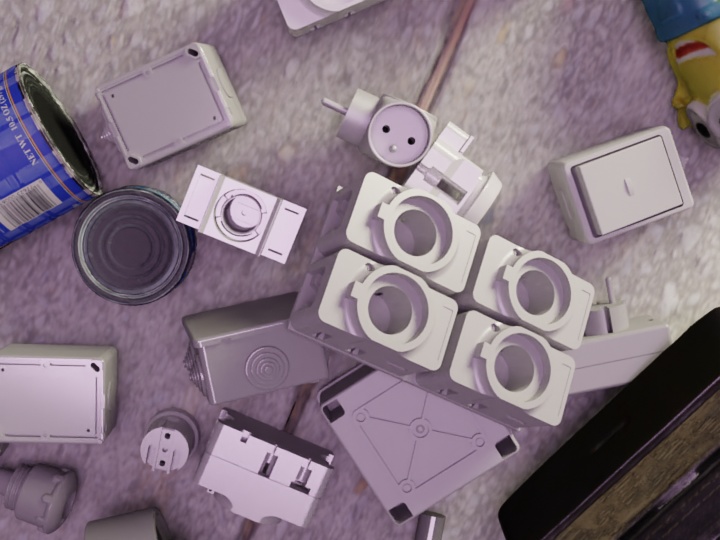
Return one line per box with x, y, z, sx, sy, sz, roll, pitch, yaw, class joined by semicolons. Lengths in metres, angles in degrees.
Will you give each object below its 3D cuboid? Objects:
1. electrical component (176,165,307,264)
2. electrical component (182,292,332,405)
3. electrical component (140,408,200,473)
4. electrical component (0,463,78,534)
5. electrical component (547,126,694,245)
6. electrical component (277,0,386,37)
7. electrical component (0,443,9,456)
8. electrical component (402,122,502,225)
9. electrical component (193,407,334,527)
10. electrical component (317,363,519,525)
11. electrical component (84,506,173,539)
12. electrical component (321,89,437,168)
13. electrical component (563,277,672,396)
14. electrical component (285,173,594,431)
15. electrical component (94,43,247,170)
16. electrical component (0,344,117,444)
-0.083;-0.039;0.757;0.081;0.064;0.042;23;94;-5;electrical component
-0.073;0.054;0.749;0.100;0.100;0.048;-12;101;-13;electrical component
-0.139;0.125;0.781;0.040;0.046;0.040;0;96;-2;electrical component
-0.241;0.161;0.783;0.062;0.048;0.048;19;95;3;electrical component
0.192;-0.063;0.766;0.096;0.061;0.061;-20;96;0;electrical component
-0.016;-0.203;0.746;0.089;0.055;0.050;-23;96;0;electrical component
-0.286;0.121;0.775;0.055;0.047;0.055;0;96;-2;electrical component
0.063;-0.057;0.764;0.057;0.058;0.078;36;94;-2;electrical component
-0.071;0.147;0.784;0.089;0.050;0.055;23;95;-4;electrical component
0.041;0.109;0.781;0.109;0.056;0.108;-33;96;2;electrical component
-0.149;0.221;0.763;0.060;0.108;0.108;-18;96;-6;electrical component
0.009;-0.101;0.747;0.079;0.077;0.044;25;95;-4;electrical component
0.178;0.043;0.784;0.083;0.047;0.075;-11;96;-1;electrical component
0.060;0.024;0.717;0.186;0.060;0.105;25;71;-19;electrical component
-0.136;-0.112;0.752;0.096;0.061;0.061;-22;97;9;electrical component
-0.224;0.086;0.767;0.096;0.061;0.061;2;96;-2;electrical component
